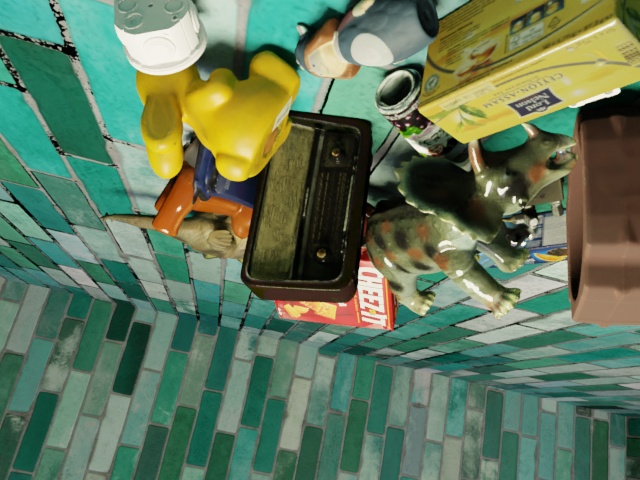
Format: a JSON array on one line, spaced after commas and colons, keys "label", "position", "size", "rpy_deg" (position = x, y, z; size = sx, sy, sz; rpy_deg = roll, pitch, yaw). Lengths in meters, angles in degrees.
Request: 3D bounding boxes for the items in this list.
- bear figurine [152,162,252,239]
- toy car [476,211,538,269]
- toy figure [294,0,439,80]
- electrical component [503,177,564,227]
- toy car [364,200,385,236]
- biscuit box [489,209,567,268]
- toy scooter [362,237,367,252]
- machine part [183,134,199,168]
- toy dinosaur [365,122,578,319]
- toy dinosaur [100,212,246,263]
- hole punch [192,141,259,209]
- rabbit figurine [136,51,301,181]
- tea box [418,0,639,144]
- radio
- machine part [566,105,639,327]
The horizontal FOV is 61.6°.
[{"label": "bear figurine", "position": [-0.157, -0.047, 0.883], "size": [0.195, 0.132, 0.120], "rpy_deg": [29, -165, -27]}, {"label": "toy car", "position": [0.249, -0.017, 0.792], "size": [0.103, 0.109, 0.162], "rpy_deg": [-4, 160, -45]}, {"label": "toy figure", "position": [0.031, -0.182, 0.492], "size": [0.155, 0.058, 0.064], "rpy_deg": [-4, 117, 42]}, {"label": "electrical component", "position": [0.264, -0.062, 0.673], "size": [0.078, 0.045, 0.102], "rpy_deg": [-2, 133, 23]}, {"label": "toy car", "position": [0.029, -0.057, 0.806], "size": [0.202, 0.053, 0.089], "rpy_deg": [26, 140, -4]}, {"label": "biscuit box", "position": [0.334, -0.001, 0.823], "size": [0.062, 0.059, 0.203], "rpy_deg": [26, 157, -36]}, {"label": "toy scooter", "position": [-0.002, -0.002, 0.780], "size": [0.135, 0.075, 0.183], "rpy_deg": [33, 140, 4]}, {"label": "machine part", "position": [-0.139, -0.106, 0.796], "size": [0.139, 0.084, 0.039], "rpy_deg": [27, -173, -17]}, {"label": "toy dinosaur", "position": [0.124, -0.003, 0.656], "size": [0.192, 0.131, 0.405], "rpy_deg": [46, 155, -8]}, {"label": "toy dinosaur", "position": [-0.186, -0.011, 1.030], "size": [0.471, 0.105, 0.198], "rpy_deg": [14, 161, -10]}, {"label": "hole punch", "position": [-0.111, -0.101, 0.700], "size": [0.092, 0.142, 0.116], "rpy_deg": [13, 175, -1]}, {"label": "rabbit figurine", "position": [-0.129, -0.140, 0.586], "size": [0.173, 0.162, 0.122], "rpy_deg": [34, 162, 0]}, {"label": "tea box", "position": [0.166, -0.154, 0.426], "size": [0.068, 0.098, 0.170], "rpy_deg": [24, 159, -31]}, {"label": "radio", "position": [-0.009, -0.039, 0.659], "size": [0.131, 0.229, 0.073], "rpy_deg": [6, 162, 8]}, {"label": "machine part", "position": [0.311, -0.021, 0.561], "size": [0.087, 0.201, 0.200], "rpy_deg": [2, 158, 21]}]
